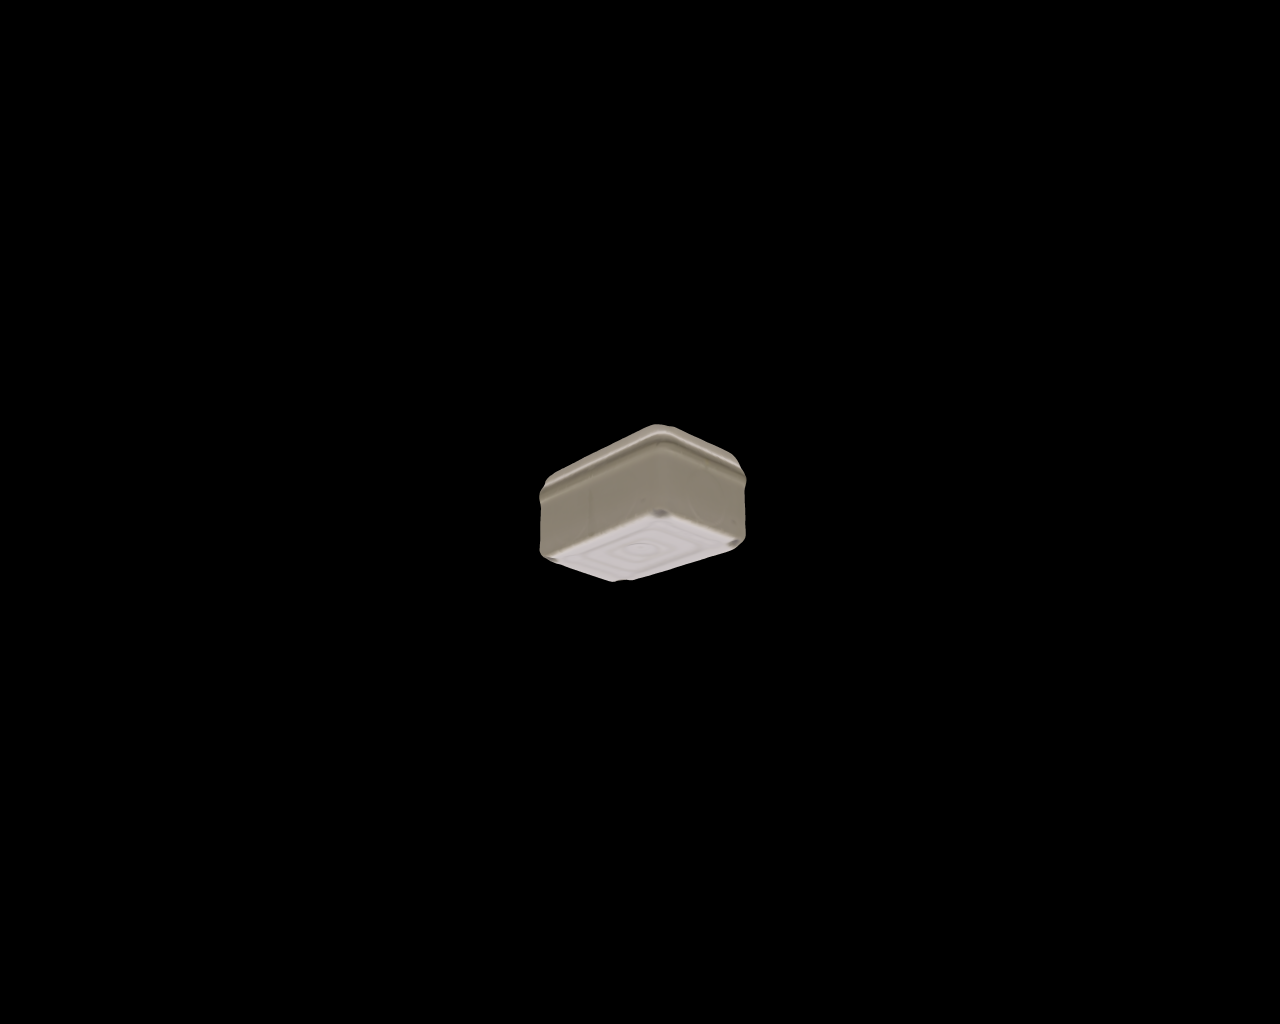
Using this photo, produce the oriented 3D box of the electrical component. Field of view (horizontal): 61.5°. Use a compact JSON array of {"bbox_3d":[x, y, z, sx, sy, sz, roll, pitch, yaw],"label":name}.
[{"bbox_3d":[0.001,-0.003,0.650,0.078,0.057,0.113,21,-31,-40],"label":"electrical component"}]
